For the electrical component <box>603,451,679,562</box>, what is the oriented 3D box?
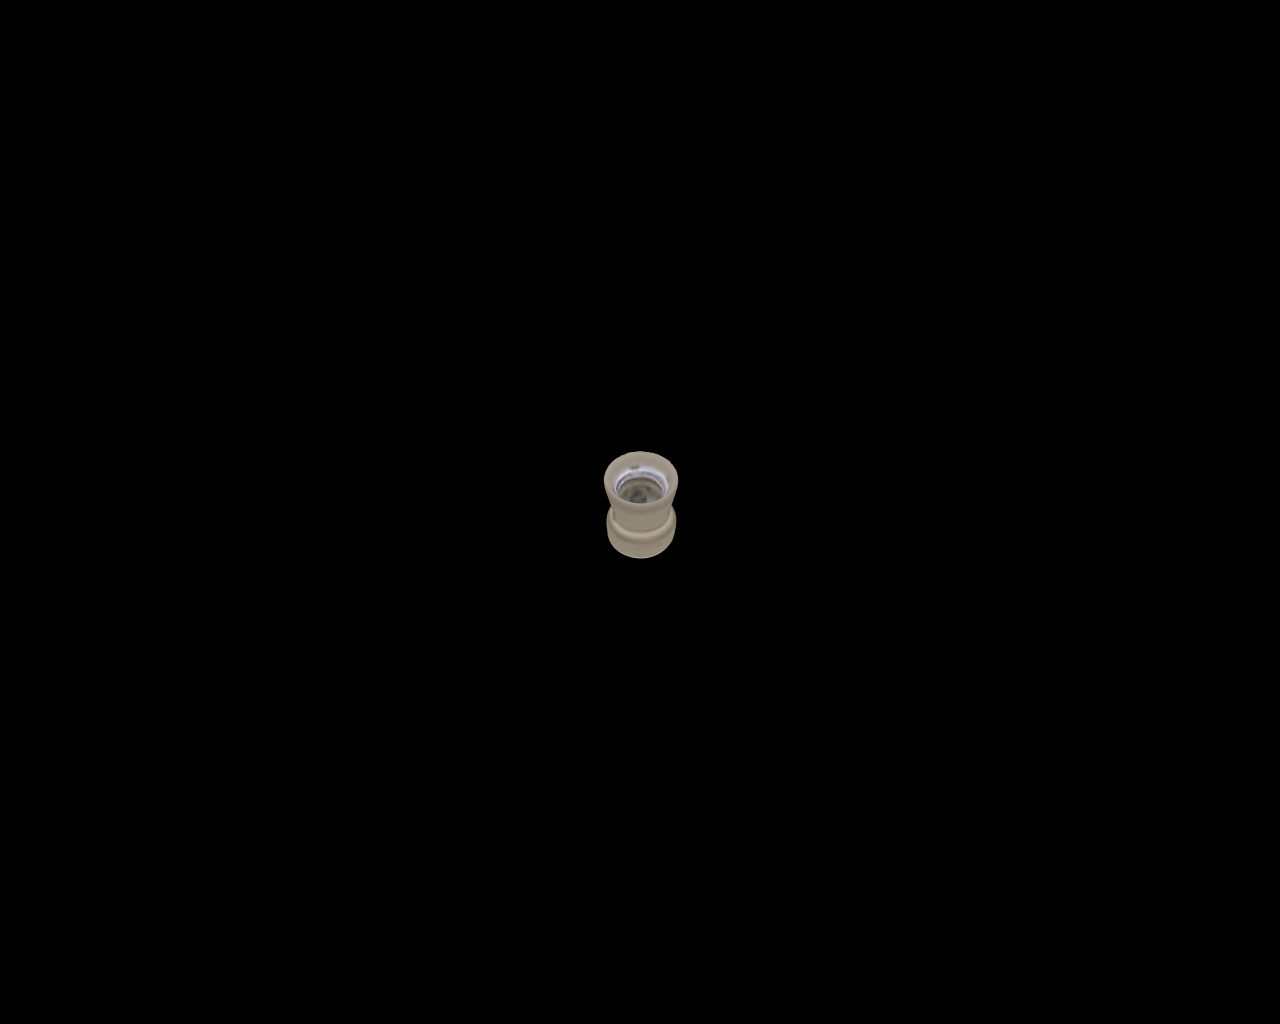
[{"bbox_3d":[0.001,-0.003,0.650,0.045,0.045,0.055,0,-41,0],"label":"electrical component"}]
